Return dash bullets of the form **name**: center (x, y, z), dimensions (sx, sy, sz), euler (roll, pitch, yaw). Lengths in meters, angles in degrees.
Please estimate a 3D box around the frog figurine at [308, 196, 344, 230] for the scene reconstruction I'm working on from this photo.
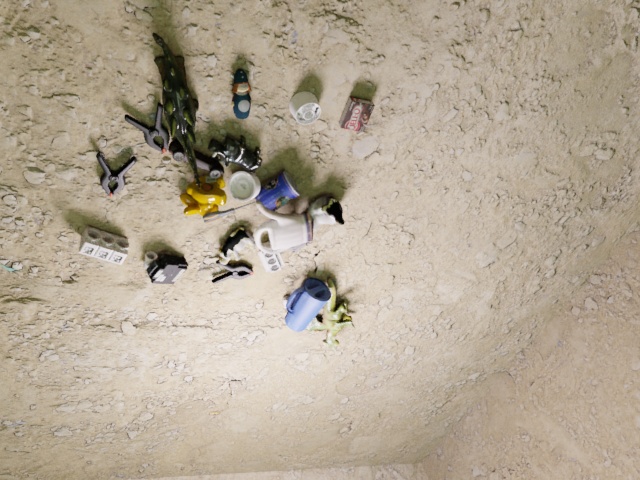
- **frog figurine**: center (0.006, -0.101, 2.001), dimensions (0.137, 0.124, 0.158), euler (15, 160, -40)

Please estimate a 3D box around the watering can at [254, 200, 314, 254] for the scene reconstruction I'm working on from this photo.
- **watering can**: center (-0.129, -0.051, 1.869), dimensions (0.225, 0.106, 0.340), euler (-13, 149, -11)

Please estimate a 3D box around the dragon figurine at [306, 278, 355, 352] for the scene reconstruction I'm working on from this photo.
- **dragon figurine**: center (0.020, 0.358, 2.383), dimensions (0.242, 0.125, 0.403), euler (-22, 118, 8)
